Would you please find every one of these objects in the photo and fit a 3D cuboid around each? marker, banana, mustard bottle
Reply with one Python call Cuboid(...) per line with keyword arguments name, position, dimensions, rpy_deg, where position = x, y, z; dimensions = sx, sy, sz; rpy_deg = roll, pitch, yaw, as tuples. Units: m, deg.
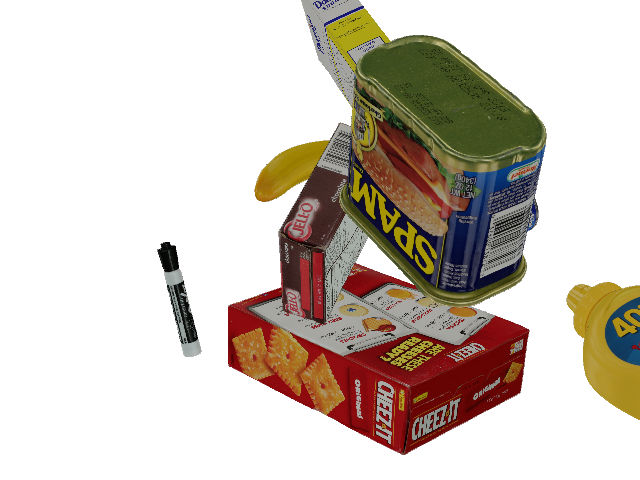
Cuboid(name="marker", position=(-0.143, 0.059, 1.079), dimensions=(0.020, 0.121, 0.020), rpy_deg=(-11, 16, 3))
Cuboid(name="banana", position=(0.001, -0.077, 1.139), dimensions=(0.197, 0.037, 0.070), rpy_deg=(-6, 47, -39))
Cuboid(name="mustard bottle", position=(0.214, 0.075, 0.633), dimensions=(0.096, 0.058, 0.192), rpy_deg=(-20, 32, -21))

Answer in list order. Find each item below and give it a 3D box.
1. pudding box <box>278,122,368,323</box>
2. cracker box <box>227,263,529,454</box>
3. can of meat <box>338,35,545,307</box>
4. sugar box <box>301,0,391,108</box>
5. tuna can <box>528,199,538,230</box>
Cuboid(name="pudding box", position=(0.008, -0.012, 0.752), dimensions=(0.039, 0.113, 0.090), rpy_deg=(20, -36, 14))
Cuboid(name="cracker box", position=(0.047, 0.096, 0.940), dimensions=(0.163, 0.072, 0.214), rpy_deg=(-18, 28, -42))
Cuboid(name="can of meat", position=(0.055, -0.034, 0.494), dimensions=(0.057, 0.084, 0.102), rpy_deg=(-22, 48, -24))
Cuboid(name="sugar box", position=(0.040, -0.147, 0.920), dimensions=(0.048, 0.176, 0.093), rpy_deg=(-24, -39, -3))
Cuboid(name="tuna can", position=(0.205, -0.040, 1.214), dimensions=(0.033, 0.086, 0.086), rpy_deg=(-33, 15, -25))
